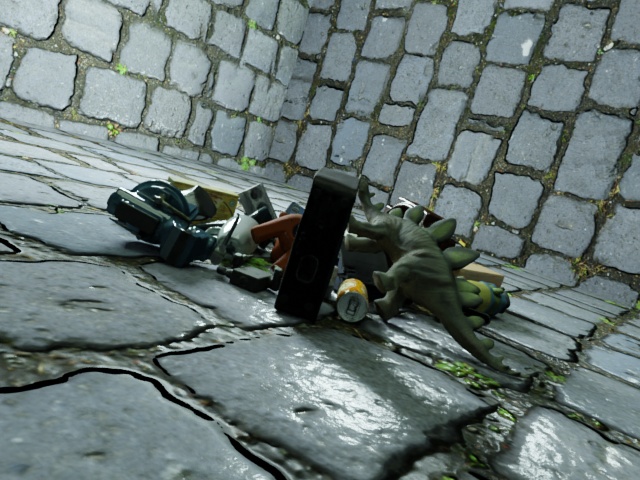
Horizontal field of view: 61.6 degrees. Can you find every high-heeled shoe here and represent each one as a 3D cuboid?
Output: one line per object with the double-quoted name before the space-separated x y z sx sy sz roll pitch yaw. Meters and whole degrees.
"high-heeled shoe" -0.333 -0.065 1.194 0.145 0.086 0.248 -22 -12 10

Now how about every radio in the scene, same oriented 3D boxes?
"radio" -0.004 0.006 0.850 0.073 0.229 0.131 17 13 3

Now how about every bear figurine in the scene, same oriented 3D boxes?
"bear figurine" -0.073 0.015 1.116 0.120 0.132 0.196 58 -19 3

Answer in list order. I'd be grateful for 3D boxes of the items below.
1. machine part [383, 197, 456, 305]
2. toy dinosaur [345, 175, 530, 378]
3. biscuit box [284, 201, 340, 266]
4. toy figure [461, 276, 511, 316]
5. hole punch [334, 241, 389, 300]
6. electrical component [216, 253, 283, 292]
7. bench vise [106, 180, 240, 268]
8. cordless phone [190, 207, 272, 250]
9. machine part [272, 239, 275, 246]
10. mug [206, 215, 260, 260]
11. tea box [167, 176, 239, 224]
"machine part" 0.183 0.020 1.165 0.087 0.201 0.201 25 10 -26
"toy dinosaur" 0.182 0.056 0.956 0.199 0.105 0.472 -20 62 -11
"biscuit box" -0.003 -0.004 1.234 0.203 0.059 0.062 34 -27 2
"toy figure" 0.371 0.135 1.259 0.180 0.082 0.089 16 6 -24
"hole punch" 0.076 0.077 1.086 0.142 0.092 0.116 16 38 -21
"electrical component" -0.115 0.056 0.921 0.102 0.045 0.078 20 8 23
"bench vise" -0.264 -0.037 0.991 0.224 0.128 0.241 17 13 -6
"cordless phone" -0.206 -0.027 1.216 0.184 0.088 0.146 -2 8 3
"machine part" -0.057 0.013 1.350 0.139 0.039 0.084 13 17 -36
"mug" -0.178 -0.003 1.073 0.110 0.080 0.107 16 17 0
"tea box" -0.297 -0.089 1.325 0.169 0.098 0.068 14 9 -31
